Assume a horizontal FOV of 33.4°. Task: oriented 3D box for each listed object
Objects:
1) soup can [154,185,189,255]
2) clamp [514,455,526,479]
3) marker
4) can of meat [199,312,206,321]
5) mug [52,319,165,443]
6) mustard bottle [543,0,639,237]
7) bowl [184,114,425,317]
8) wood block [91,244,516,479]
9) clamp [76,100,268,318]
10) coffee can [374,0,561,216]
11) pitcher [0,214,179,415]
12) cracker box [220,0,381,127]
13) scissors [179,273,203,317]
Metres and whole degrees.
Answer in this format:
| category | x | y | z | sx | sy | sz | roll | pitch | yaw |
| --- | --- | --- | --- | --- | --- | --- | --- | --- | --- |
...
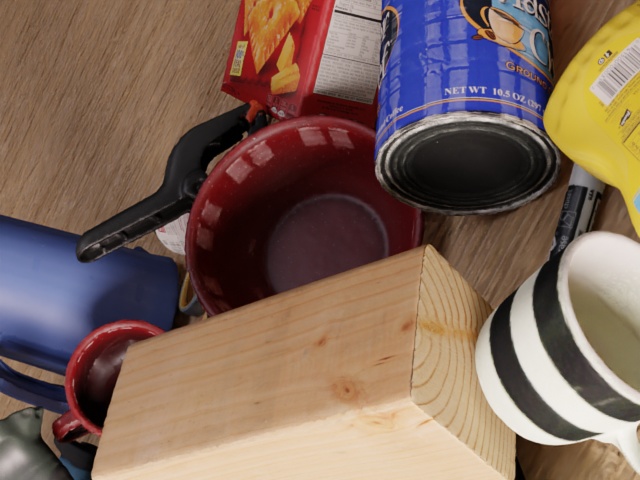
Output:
| category | x | y | z | sx | sy | sz | roll | pitch | yaw |
| --- | --- | --- | --- | --- | --- | --- | --- | --- | --- |
| soup can | -0.078 | -0.016 | 0.839 | 0.102 | 0.068 | 0.068 | 11 | 80 | 47 |
| clamp | 0.092 | 0.145 | 0.515 | 0.210 | 0.036 | 0.164 | 6 | 73 | 58 |
| marker | 0.127 | 0.017 | 0.560 | 0.020 | 0.020 | 0.121 | 5 | 75 | 59 |
| can of meat | -0.056 | 0.083 | 0.772 | 0.084 | 0.057 | 0.102 | -53 | 33 | 28 |
| mug | -0.156 | 0.124 | 0.838 | 0.117 | 0.093 | 0.081 | -34 | -15 | -11 |
| mustard bottle | 0.178 | -0.035 | 0.473 | 0.096 | 0.058 | 0.192 | -47 | 35 | 17 |
| bowl | -0.005 | 0.001 | 0.701 | 0.162 | 0.055 | 0.162 | -7 | 68 | 17 |
| wood block | -0.010 | 0.087 | 0.562 | 0.206 | 0.090 | 0.090 | -21 | 43 | 33 |
| clamp | -0.077 | -0.021 | 0.759 | 0.171 | 0.120 | 0.039 | -51 | -9 | -16 |
| coffee can | 0.085 | -0.099 | 0.620 | 0.103 | 0.102 | 0.140 | -31 | 46 | 46 |
| pitcher | -0.253 | 0.053 | 0.919 | 0.149 | 0.242 | 0.145 | 25 | 96 | 66 |
| cracker box | 0.000 | -0.195 | 0.807 | 0.164 | 0.072 | 0.214 | 38 | 117 | 59 |
| scissors | -0.066 | -0.024 | 0.897 | 0.096 | 0.016 | 0.202 | 30 | 97 | 58 |
